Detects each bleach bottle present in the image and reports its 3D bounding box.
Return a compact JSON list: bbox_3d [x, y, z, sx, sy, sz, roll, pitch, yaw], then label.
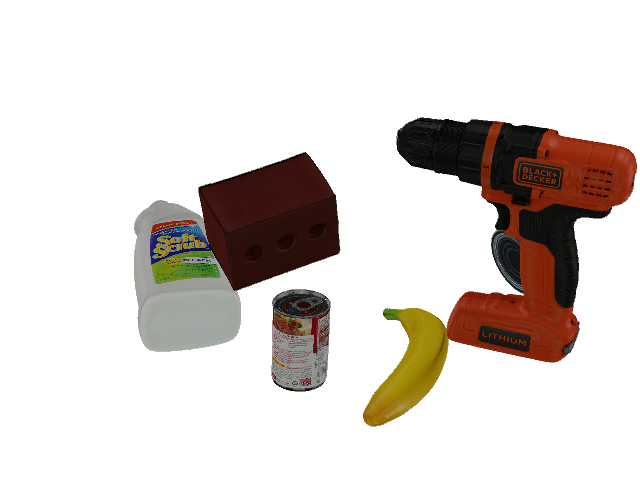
[{"bbox_3d":[-0.156,0.022,1.114,0.102,0.068,0.251,-5,27,-17],"label":"bleach bottle"}]

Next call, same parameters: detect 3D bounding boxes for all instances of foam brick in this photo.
[{"bbox_3d":[-0.032,-0.013,0.689,0.078,0.053,0.051,-20,44,-16],"label":"foam brick"}]

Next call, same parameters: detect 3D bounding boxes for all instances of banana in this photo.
[{"bbox_3d":[0.085,0.112,1.000,0.070,0.037,0.197,-22,18,18],"label":"banana"}]

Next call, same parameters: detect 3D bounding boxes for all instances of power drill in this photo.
[{"bbox_3d":[0.145,-0.003,0.848,0.185,0.188,0.057,12,31,20],"label":"power drill"}]

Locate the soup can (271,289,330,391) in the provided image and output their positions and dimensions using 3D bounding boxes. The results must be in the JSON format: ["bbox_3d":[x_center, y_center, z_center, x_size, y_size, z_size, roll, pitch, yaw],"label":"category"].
[{"bbox_3d":[-0.023,0.118,1.256,0.068,0.102,0.068,2,25,-1],"label":"soup can"}]

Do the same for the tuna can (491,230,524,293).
[{"bbox_3d":[0.234,0.018,1.223,0.033,0.086,0.086,-27,10,-21],"label":"tuna can"}]
